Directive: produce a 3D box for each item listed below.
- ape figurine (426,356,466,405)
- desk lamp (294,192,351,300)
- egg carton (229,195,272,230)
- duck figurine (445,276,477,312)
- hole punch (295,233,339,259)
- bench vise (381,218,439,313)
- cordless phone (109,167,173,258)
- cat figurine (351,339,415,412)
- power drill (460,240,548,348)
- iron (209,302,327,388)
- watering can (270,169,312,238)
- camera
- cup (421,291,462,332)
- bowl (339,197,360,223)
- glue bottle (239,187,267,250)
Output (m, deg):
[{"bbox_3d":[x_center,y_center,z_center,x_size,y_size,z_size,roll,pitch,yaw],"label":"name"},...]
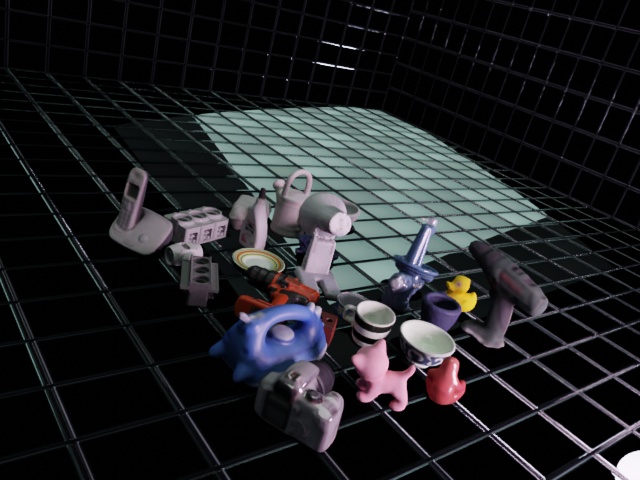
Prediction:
[{"bbox_3d":[0.246,0.267,1.110,0.077,0.092,0.076,28,26,28],"label":"ape figurine"},{"bbox_3d":[0.013,0.005,1.403,0.118,0.213,0.203,7,24,-18],"label":"desk lamp"},{"bbox_3d":[-0.199,-0.076,1.639,0.107,0.069,0.150,15,23,-2],"label":"egg carton"},{"bbox_3d":[0.365,0.134,1.492,0.105,0.086,0.077,8,24,-17],"label":"duck figurine"},{"bbox_3d":[-0.001,0.000,1.561,0.100,0.091,0.109,28,26,28],"label":"hole punch"},{"bbox_3d":[0.239,0.061,1.408,0.121,0.220,0.207,17,23,5],"label":"bench vise"},{"bbox_3d":[-0.408,-0.064,1.333,0.147,0.185,0.094,23,24,18],"label":"cordless phone"},{"bbox_3d":[0.112,0.241,1.053,0.128,0.118,0.067,14,23,-4],"label":"cat figurine"},{"bbox_3d":[0.415,0.138,1.360,0.076,0.208,0.228,-7,32,-41],"label":"power drill"},{"bbox_3d":[-0.068,0.173,1.064,0.259,0.141,0.118,-8,33,-44],"label":"iron"},{"bbox_3d":[-0.081,-0.115,1.642,0.172,0.194,0.101,26,25,23],"label":"watering can"},{"bbox_3d":[-0.015,0.255,0.962,0.142,0.101,0.137,25,25,22],"label":"camera"},{"bbox_3d":[0.270,0.176,1.328,0.091,0.095,0.118,18,23,6],"label":"cup"},{"bbox_3d":[0.037,-0.078,1.784,0.167,0.075,0.167,13,23,-5],"label":"bowl"},{"bbox_3d":[-0.164,-0.056,1.482,0.077,0.173,0.037,31,28,33],"label":"glue bottle"}]
